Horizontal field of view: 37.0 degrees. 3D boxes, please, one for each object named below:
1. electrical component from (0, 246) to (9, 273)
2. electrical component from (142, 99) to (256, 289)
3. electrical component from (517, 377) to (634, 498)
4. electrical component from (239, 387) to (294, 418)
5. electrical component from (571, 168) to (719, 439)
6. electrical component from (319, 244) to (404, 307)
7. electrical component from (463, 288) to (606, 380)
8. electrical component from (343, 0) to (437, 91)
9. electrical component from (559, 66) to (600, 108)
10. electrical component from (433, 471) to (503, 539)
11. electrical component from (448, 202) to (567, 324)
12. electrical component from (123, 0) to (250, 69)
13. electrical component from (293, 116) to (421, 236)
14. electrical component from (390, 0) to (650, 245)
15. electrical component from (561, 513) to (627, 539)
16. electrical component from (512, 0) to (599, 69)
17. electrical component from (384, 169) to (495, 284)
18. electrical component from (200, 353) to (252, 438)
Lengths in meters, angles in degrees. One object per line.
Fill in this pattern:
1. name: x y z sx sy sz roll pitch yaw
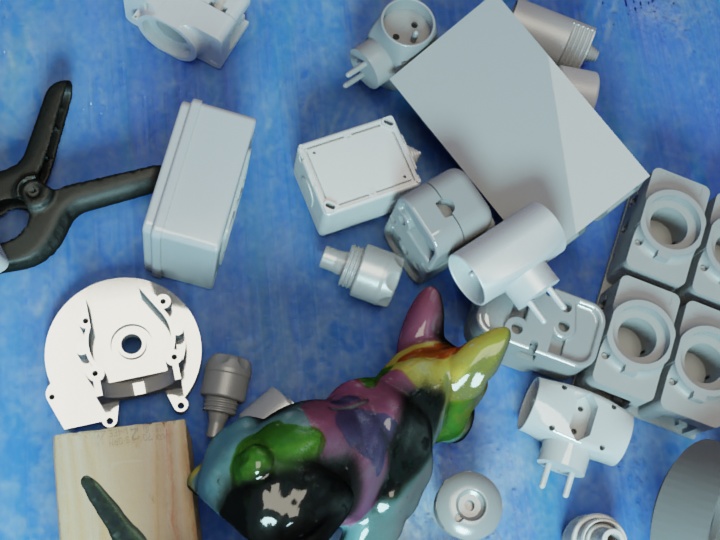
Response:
1. electrical component: -0.344 -0.056 0.776 0.105 0.060 0.186 -32 71 -5
2. electrical component: -0.119 -0.053 0.798 0.056 0.108 0.108 15 72 -6
3. electrical component: 0.157 0.131 0.813 0.077 0.043 0.079 22 71 -1
4. electrical component: -0.075 0.121 0.787 0.078 0.040 0.040 -40 82 -17
5. electrical component: 0.249 0.024 0.849 0.105 0.060 0.186 21 72 -1
6. electrical component: 0.000 0.000 0.832 0.062 0.043 0.043 20 72 0
7. electrical component: 0.132 0.044 0.827 0.095 0.059 0.053 21 71 -1
8. electrical component: 0.019 -0.172 0.869 0.079 0.077 0.043 -35 81 -16
9. electrical component: 0.164 -0.152 0.902 0.078 0.040 0.040 10 72 -4
10. electrical component: 0.074 0.172 0.779 0.048 0.062 0.048 2 73 -7
11. electrical component: 0.118 0.002 0.782 0.077 0.044 0.079 -32 78 -17
12. electrical component: -0.143 -0.209 0.873 0.089 0.050 0.055 28 71 1
13. electrical component: 0.002 -0.074 0.845 0.096 0.061 0.061 -20 76 -13
14. electrical component: 0.126 -0.109 0.855 0.105 0.060 0.186 -39 81 6
15. electrical component: 0.175 0.199 0.785 0.043 0.062 0.043 2 73 -7
16. electrical component: 0.164 -0.196 0.914 0.081 0.043 0.043 21 72 -1
17. electrical component: 0.062 -0.035 0.823 0.059 0.095 0.053 -30 79 -15
18. electrical component: -0.102 0.094 0.795 0.035 0.035 0.061 12 75 -4
